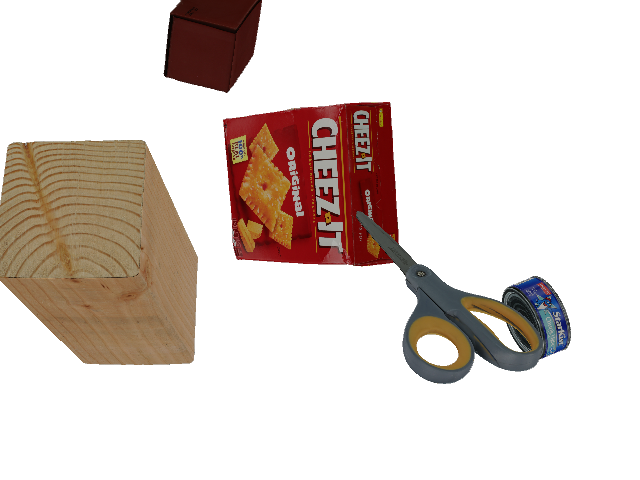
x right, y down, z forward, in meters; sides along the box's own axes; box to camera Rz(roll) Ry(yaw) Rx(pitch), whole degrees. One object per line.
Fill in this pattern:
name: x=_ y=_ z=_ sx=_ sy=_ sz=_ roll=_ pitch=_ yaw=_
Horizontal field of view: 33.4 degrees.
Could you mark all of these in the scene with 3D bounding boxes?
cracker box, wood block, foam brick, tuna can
cracker box: x=-0.015 y=-0.058 z=1.141 sx=0.071 sy=0.164 sz=0.214 roll=-8 pitch=6 yaw=-38
wood block: x=-0.145 y=0.017 z=0.736 sx=0.090 sy=0.091 sz=0.206 roll=0 pitch=-21 yaw=3
foam brick: x=-0.081 y=-0.156 z=0.808 sx=0.053 sy=0.051 sz=0.078 roll=14 pitch=34 yaw=5
tuna can: x=0.231 y=0.084 z=1.147 sx=0.033 sy=0.086 sz=0.086 roll=-20 pitch=5 yaw=-15

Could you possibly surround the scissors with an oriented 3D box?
scissors: x=0.059 y=0.037 z=0.726 sx=0.096 sy=0.016 sz=0.202 roll=-25 pitch=41 yaw=-33
